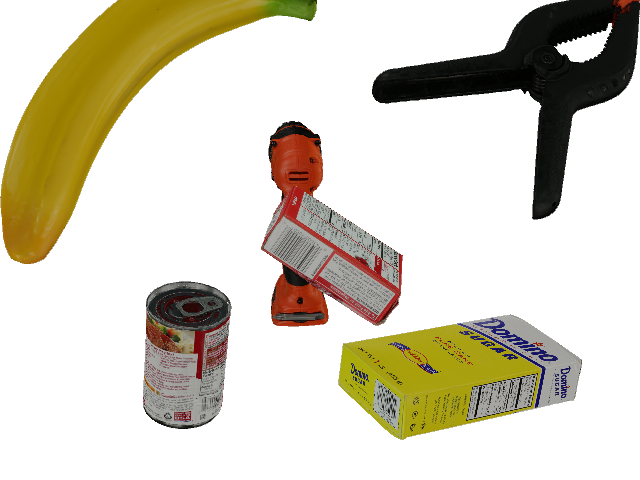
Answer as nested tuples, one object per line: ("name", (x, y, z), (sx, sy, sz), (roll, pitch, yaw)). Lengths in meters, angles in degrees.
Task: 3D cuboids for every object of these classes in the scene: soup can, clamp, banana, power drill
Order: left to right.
("banana", (-0.088, -0.075, 0.497), (0.070, 0.197, 0.037), (35, -23, 22))
("soup can", (-0.110, 0.094, 0.874), (0.068, 0.102, 0.068), (6, 29, -3))
("power drill", (-0.025, -0.020, 1.070), (0.057, 0.188, 0.184), (-3, 17, -1))
("clamp", (0.166, -0.111, 0.770), (0.209, 0.165, 0.036), (-32, -29, -18))

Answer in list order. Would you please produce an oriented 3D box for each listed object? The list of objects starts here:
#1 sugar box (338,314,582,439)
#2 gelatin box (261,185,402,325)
("sugar box", (0.113, 0.106, 0.863), (0.175, 0.048, 0.093), (-10, 27, -28))
("gelatin box", (0.009, 0.009, 0.672), (0.089, 0.030, 0.073), (34, 17, -7))
